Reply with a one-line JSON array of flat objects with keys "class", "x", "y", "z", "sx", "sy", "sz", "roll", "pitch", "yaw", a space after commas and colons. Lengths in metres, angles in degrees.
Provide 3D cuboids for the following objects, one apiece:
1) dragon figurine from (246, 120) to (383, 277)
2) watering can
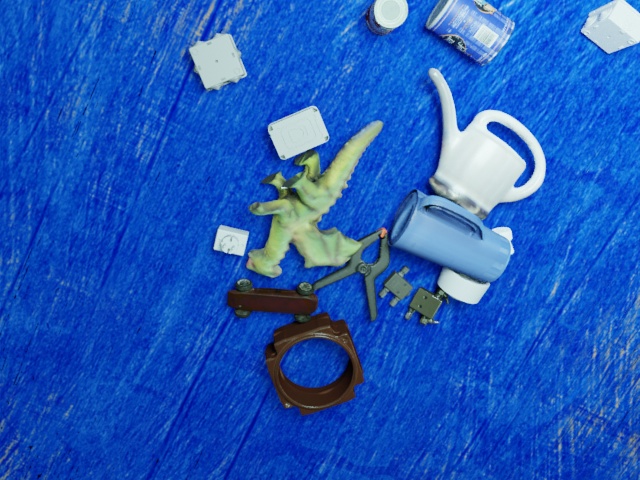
[{"class": "dragon figurine", "x": 0.003, "y": -0.055, "z": 1.101, "sx": 0.409, "sy": 0.124, "sz": 0.239, "roll": -29, "pitch": 113, "yaw": 6}, {"class": "watering can", "x": 0.311, "y": -0.182, "z": 1.084, "sx": 0.346, "sy": 0.105, "sz": 0.223, "roll": 34, "pitch": 100, "yaw": -11}]
